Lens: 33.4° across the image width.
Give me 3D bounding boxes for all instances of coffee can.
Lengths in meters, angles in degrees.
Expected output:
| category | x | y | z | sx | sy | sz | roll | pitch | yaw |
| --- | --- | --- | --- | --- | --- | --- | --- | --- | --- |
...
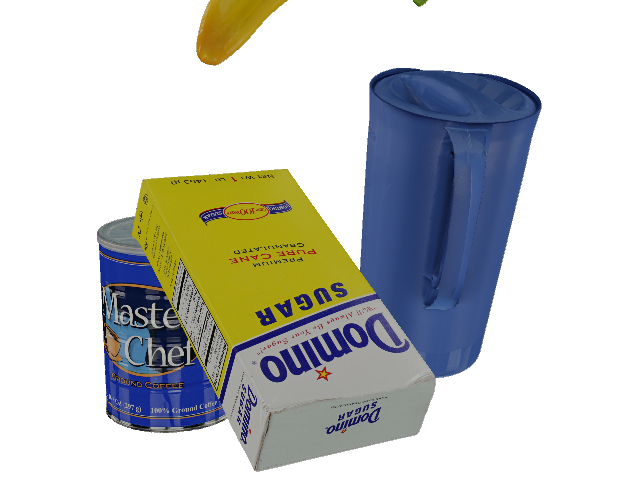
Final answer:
| category | x | y | z | sx | sy | sz | roll | pitch | yaw |
| --- | --- | --- | --- | --- | --- | --- | --- | --- | --- |
| coffee can | -0.113 | 0.059 | 0.802 | 0.103 | 0.140 | 0.103 | 0 | 15 | 0 |

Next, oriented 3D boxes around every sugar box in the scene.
| category | x | y | z | sx | sy | sz | roll | pitch | yaw |
| --- | --- | --- | --- | --- | --- | --- | --- | --- | --- |
| sugar box | -0.024 | 0.031 | 0.548 | 0.093 | 0.048 | 0.176 | -8 | 40 | -29 |

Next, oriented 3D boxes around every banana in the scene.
| category | x | y | z | sx | sy | sz | roll | pitch | yaw |
| --- | --- | --- | --- | --- | --- | --- | --- | --- | --- |
| banana | -0.008 | -0.170 | 0.698 | 0.197 | 0.069 | 0.037 | -24 | -9 | -33 |

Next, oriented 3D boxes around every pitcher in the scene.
| category | x | y | z | sx | sy | sz | roll | pitch | yaw |
| --- | --- | --- | --- | --- | --- | --- | --- | --- | --- |
| pitcher | 0.094 | -0.008 | 0.864 | 0.145 | 0.243 | 0.148 | 25 | 33 | 35 |
